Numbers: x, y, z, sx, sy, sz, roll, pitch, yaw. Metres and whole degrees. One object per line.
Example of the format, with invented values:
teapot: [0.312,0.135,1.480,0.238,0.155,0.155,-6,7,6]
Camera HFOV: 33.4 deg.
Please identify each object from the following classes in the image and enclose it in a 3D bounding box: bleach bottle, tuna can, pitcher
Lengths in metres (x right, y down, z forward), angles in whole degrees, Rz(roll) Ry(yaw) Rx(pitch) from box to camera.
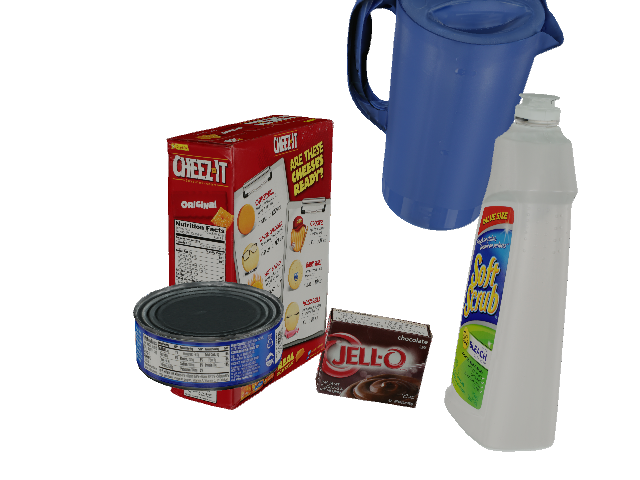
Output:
bleach bottle: [0.142,0.019,0.774,0.068,0.251,0.103,0,15,-12]
tuna can: [-0.064,0.054,0.614,0.086,0.034,0.086,1,19,0]
pitcher: [0.113,-0.131,1.003,0.144,0.243,0.149,-19,50,-23]

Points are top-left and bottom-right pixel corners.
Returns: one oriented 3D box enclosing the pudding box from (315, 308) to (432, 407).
pudding box: [0.058,0.128,1.161,0.113,0.090,0.039,9,23,-4]

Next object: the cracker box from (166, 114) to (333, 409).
cracker box: [-0.057,0.011,0.891,0.072,0.214,0.163,8,16,27]
